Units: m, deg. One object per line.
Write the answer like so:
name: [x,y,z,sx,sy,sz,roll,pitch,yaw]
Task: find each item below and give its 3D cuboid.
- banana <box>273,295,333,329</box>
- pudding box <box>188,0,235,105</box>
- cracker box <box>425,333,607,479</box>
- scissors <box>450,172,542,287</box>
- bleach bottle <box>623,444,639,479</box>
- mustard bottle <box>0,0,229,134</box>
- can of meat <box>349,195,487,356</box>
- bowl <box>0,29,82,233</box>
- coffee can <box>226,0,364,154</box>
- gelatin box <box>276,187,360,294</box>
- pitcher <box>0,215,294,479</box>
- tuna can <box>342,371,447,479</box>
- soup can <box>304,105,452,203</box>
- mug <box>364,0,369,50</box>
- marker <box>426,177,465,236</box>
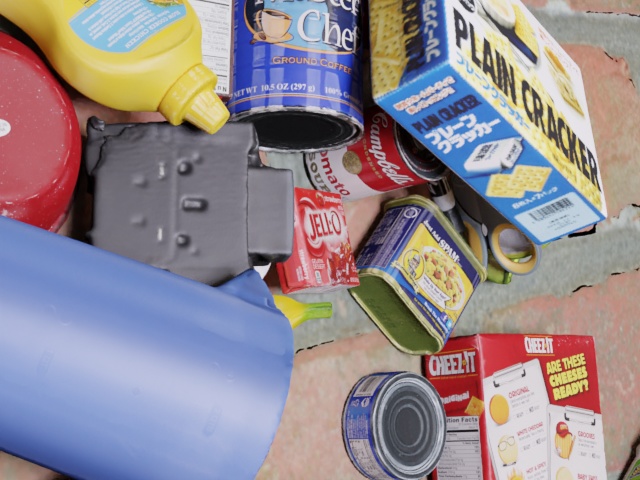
banana: [-0.058,0.109,0.716,0.070,0.037,0.197,20,63,11]
pudding box: [-0.104,-0.147,0.720,0.090,0.039,0.113,5,79,-19]
cracker box: [0.167,0.188,0.894,0.163,0.072,0.214,6,77,-42]
scissors: [0.134,-0.044,0.865,0.016,0.096,0.202,-59,152,-54]
bleach bottle: [0.320,0.254,0.996,0.068,0.103,0.250,51,53,-18]
mustard bottle: [-0.130,-0.135,0.650,0.191,0.058,0.096,43,49,3]
can of meat: [0.076,0.030,0.853,0.102,0.058,0.083,50,55,-24]
bowl: [-0.199,-0.062,0.624,0.161,0.055,0.162,9,76,-40]
coffee can: [-0.019,-0.144,0.771,0.102,0.103,0.140,11,74,-40]
gelatin box: [-0.005,0.001,0.779,0.089,0.030,0.073,6,71,-66]
pitcher: [-0.148,0.068,0.572,0.242,0.145,0.149,23,30,-20]
tuna can: [0.059,0.145,0.830,0.085,0.034,0.086,10,75,-40]
soup can: [0.045,-0.069,0.813,0.068,0.102,0.068,10,75,-41]
mug: [0.057,-0.212,0.850,0.093,0.117,0.081,39,58,5]
marker: [0.091,-0.055,0.853,0.020,0.020,0.121,-41,118,-39]
